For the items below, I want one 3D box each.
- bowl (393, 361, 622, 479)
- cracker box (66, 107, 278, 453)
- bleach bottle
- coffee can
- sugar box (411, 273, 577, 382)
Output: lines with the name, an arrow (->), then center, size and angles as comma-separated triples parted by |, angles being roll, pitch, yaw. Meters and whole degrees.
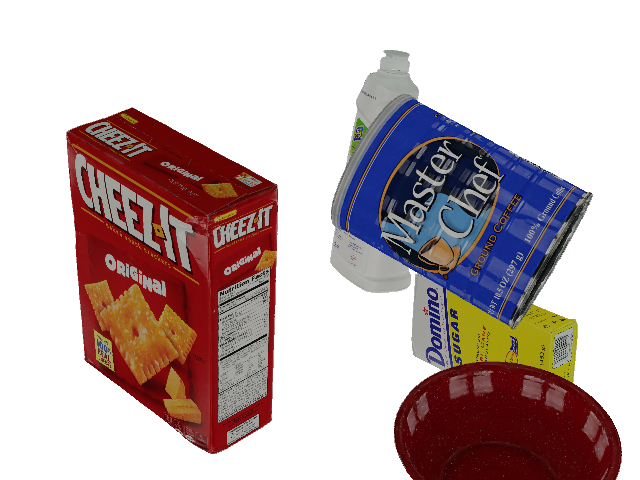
bowl -> 0.134, 0.160, 0.780 | 0.162, 0.055, 0.162 | -1, 35, 0
cracker box -> -0.113, 0.031, 0.798 | 0.164, 0.214, 0.071 | 29, 41, 35
bleach bottle -> 0.068, -0.077, 1.154 | 0.068, 0.251, 0.103 | -5, 23, -30
coffee can -> 0.092, -0.020, 0.709 | 0.140, 0.103, 0.102 | 31, 8, 15
sugar box -> 0.162, 0.095, 1.025 | 0.048, 0.093, 0.176 | -15, 24, -39
